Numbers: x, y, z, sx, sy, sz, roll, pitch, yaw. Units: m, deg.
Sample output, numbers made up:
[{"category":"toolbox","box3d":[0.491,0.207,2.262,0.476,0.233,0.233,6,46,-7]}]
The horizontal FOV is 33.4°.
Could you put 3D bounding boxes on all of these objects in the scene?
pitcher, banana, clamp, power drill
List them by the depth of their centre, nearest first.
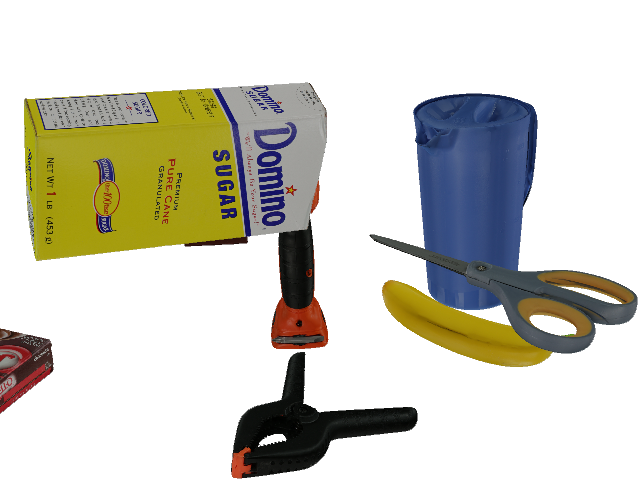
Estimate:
[{"category":"banana","box3d":[0.125,0.077,0.955,0.198,0.037,0.069,18,14,33]},{"category":"power drill","box3d":[-0.026,0.002,1.070,0.057,0.188,0.184,-3,16,0]},{"category":"clamp","box3d":[-0.009,0.188,1.084,0.165,0.036,0.209,19,28,25]},{"category":"pitcher","box3d":[0.188,-0.049,1.269,0.149,0.243,0.145,-2,24,5]}]

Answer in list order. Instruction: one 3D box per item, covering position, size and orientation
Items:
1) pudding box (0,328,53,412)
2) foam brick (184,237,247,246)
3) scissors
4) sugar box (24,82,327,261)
[{"category":"pudding box","box3d":[-0.310,0.112,0.951,0.114,0.039,0.089,8,23,20]},{"category":"foam brick","box3d":[-0.127,-0.029,1.274,0.078,0.053,0.051,-3,29,-3]},{"category":"scissors","box3d":[0.112,0.034,0.735,0.202,0.016,0.096,10,31,21]},{"category":"sugar box","box3d":[-0.087,-0.043,0.646,0.176,0.093,0.048,-6,42,-20]}]
